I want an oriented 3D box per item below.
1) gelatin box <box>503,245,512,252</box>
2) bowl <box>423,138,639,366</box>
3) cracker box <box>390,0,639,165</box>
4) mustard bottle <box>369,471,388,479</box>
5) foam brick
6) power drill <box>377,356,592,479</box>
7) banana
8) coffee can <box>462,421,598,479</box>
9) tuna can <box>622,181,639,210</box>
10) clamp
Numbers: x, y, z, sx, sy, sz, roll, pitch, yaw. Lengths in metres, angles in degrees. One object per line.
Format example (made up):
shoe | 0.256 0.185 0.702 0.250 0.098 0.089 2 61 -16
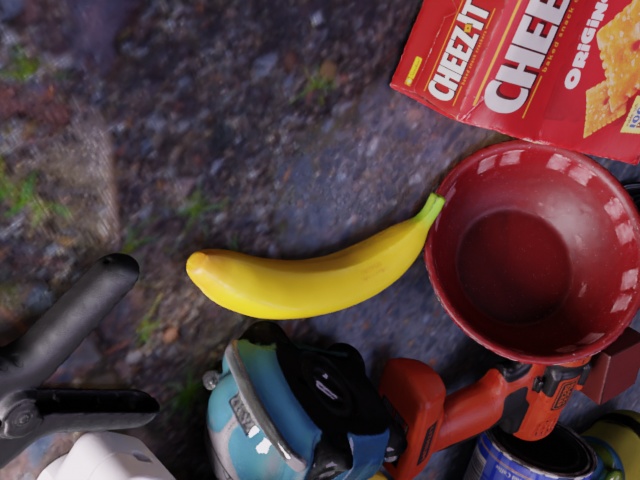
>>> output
gelatin box | 0.167 0.005 0.834 0.089 0.030 0.073 -35 137 -21
bowl | 0.146 0.012 0.756 0.162 0.162 0.055 -40 174 -16
cracker box | 0.166 -0.145 0.696 0.213 0.072 0.164 6 112 -45
mustard bottle | 0.047 0.237 0.858 0.096 0.058 0.191 -54 140 -2
foam brick | 0.233 0.094 0.923 0.051 0.078 0.053 -18 128 -33
power drill | 0.134 0.105 0.823 0.187 0.057 0.184 -13 134 -28
banana | -0.002 0.017 0.677 0.197 0.037 0.070 -16 118 -36
coffee can | 0.171 0.235 0.941 0.102 0.103 0.140 -4 119 -42
tuna can | 0.273 -0.015 0.879 0.086 0.086 0.034 -22 128 -32
clamp | -0.159 0.090 0.574 0.171 0.039 0.120 -30 129 -21
